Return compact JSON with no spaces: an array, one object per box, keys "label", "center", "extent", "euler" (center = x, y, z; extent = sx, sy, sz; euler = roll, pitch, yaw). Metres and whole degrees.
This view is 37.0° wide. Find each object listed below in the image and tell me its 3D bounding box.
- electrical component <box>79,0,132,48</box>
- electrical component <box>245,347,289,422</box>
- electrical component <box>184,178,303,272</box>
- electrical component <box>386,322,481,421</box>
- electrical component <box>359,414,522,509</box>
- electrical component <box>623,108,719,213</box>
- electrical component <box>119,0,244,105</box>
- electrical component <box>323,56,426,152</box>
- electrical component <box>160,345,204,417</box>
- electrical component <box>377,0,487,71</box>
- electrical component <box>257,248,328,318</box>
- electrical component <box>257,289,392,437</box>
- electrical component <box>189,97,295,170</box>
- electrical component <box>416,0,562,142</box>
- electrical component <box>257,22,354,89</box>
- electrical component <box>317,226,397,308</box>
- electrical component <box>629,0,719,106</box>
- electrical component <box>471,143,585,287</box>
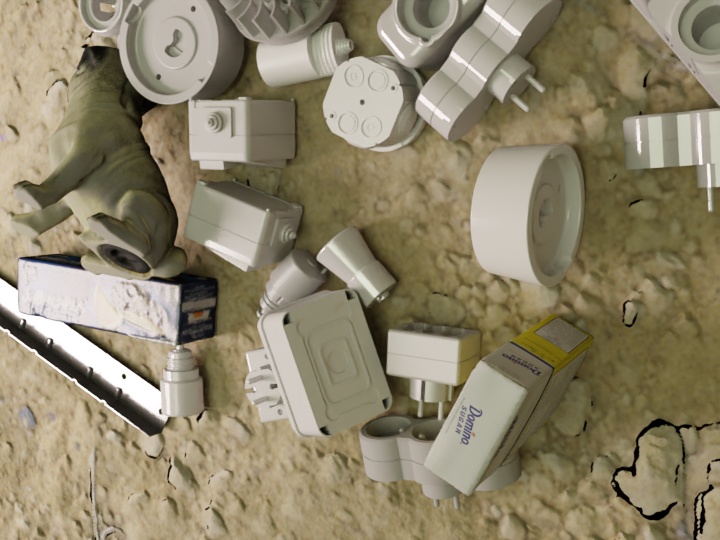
[{"label":"electrical component","center":[-0.223,-0.244,0.999],"extent":[0.058,0.057,0.078],"euler":[4,97,27]},{"label":"electrical component","center":[-0.076,0.101,0.953],"extent":[0.047,0.077,0.065],"euler":[-13,90,28]},{"label":"electrical component","center":[-0.099,-0.037,0.957],"extent":[0.096,0.062,0.061],"euler":[23,106,23]},{"label":"electrical component","center":[0.061,0.087,0.898],"extent":[0.066,0.047,0.076],"euler":[6,99,27]},{"label":"electrical component","center":[0.068,0.167,0.900],"extent":[0.138,0.052,0.073],"euler":[-1,109,28]},{"label":"electrical component","center":[0.260,-0.078,0.772],"extent":[0.138,0.052,0.073],"euler":[-2,95,27]},{"label":"electrical component","center":[-0.155,-0.202,0.967],"extent":[0.108,0.060,0.108],"euler":[4,98,27]},{"label":"electrical component","center":[0.013,-0.138,0.894],"extent":[0.080,0.051,0.080],"euler":[3,98,27]},{"label":"electrical component","center":[-0.170,0.104,1.022],"extent":[0.040,0.040,0.078],"euler":[2,97,27]},{"label":"electrical component","center":[0.063,-0.206,0.855],"extent":[0.095,0.059,0.053],"euler":[-44,76,24]},{"label":"electrical component","center":[-0.064,0.016,0.957],"extent":[0.078,0.040,0.040],"euler":[-46,75,24]},{"label":"electrical component","center":[-0.031,0.079,0.916],"extent":[0.057,0.078,0.113],"euler":[-12,97,61]},{"label":"electrical component","center":[-0.105,-0.118,0.931],"extent":[0.062,0.096,0.061],"euler":[4,99,27]},{"label":"electrical component","center":[0.112,-0.155,0.840],"extent":[0.074,0.052,0.138],"euler":[44,112,16]},{"label":"electrical component","center":[-0.043,-0.184,0.922],"extent":[0.081,0.043,0.043],"euler":[-7,93,28]},{"label":"electrical component","center":[0.000,0.000,0.923],"extent":[0.065,0.044,0.044],"euler":[49,114,9]},{"label":"electrical component","center":[0.239,-0.209,0.733],"extent":[0.105,0.060,0.186],"euler":[-38,66,15]},{"label":"electrical component","center":[0.123,-0.044,0.820],"extent":[0.060,0.108,0.108],"euler":[8,99,33]}]
